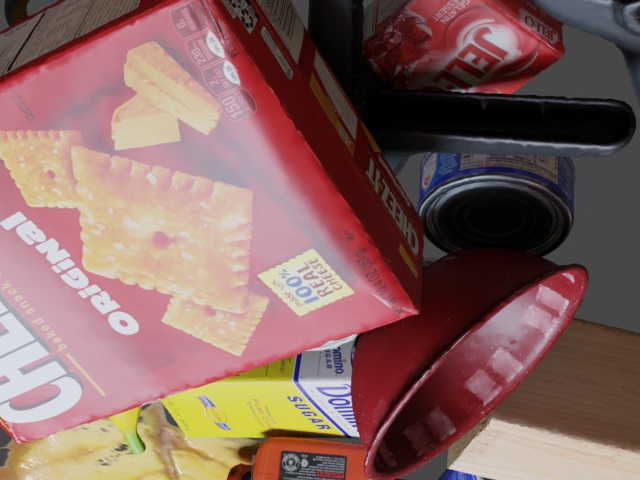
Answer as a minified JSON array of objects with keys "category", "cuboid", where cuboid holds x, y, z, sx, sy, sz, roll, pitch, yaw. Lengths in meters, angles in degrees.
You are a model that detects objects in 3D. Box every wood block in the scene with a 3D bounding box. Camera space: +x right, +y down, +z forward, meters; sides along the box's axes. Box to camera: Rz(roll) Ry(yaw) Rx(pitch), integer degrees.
[{"category":"wood block","cuboid":[0.199,0.120,0.712,0.206,0.090,0.090,14,146,-6]}]

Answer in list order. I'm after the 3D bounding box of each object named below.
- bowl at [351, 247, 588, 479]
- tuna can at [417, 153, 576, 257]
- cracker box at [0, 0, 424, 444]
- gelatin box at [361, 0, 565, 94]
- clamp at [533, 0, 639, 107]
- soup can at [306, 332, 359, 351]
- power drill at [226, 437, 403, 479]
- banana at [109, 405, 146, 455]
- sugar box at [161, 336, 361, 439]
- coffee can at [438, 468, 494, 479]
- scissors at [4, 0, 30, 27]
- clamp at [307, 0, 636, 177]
[{"category":"bowl","cuboid":[0.070,0.057,0.582,0.055,0.162,0.162,47,154,24]},{"category":"tuna can","cuboid":[0.096,-0.022,0.586,0.086,0.033,0.086,6,146,4]},{"category":"cracker box","cuboid":[-0.086,-0.011,0.447,0.214,0.072,0.164,-21,122,21]},{"category":"gelatin box","cuboid":[0.058,-0.090,0.501,0.073,0.030,0.089,29,142,-24]},{"category":"clamp","cuboid":[0.152,-0.108,0.445,0.171,0.039,0.120,34,136,-30]},{"category":"soup can","cuboid":[-0.004,0.001,0.583,0.068,0.102,0.068,6,146,4]},{"category":"power drill","cuboid":[0.012,0.207,0.878,0.184,0.057,0.188,3,160,-2]},{"category":"banana","cuboid":[-0.099,0.071,0.738,0.069,0.037,0.198,33,120,-19]},{"category":"sugar box","cuboid":[-0.029,0.112,0.798,0.176,0.048,0.093,-1,144,17]},{"category":"coffee can","cuboid":[0.147,0.195,0.821,0.102,0.102,0.140,12,146,-4]},{"category":"scissors","cuboid":[-0.078,-0.122,0.504,0.202,0.016,0.096,7,147,5]},{"category":"clamp","cuboid":[0.011,-0.067,0.484,0.164,0.036,0.210,35,149,-31]}]
